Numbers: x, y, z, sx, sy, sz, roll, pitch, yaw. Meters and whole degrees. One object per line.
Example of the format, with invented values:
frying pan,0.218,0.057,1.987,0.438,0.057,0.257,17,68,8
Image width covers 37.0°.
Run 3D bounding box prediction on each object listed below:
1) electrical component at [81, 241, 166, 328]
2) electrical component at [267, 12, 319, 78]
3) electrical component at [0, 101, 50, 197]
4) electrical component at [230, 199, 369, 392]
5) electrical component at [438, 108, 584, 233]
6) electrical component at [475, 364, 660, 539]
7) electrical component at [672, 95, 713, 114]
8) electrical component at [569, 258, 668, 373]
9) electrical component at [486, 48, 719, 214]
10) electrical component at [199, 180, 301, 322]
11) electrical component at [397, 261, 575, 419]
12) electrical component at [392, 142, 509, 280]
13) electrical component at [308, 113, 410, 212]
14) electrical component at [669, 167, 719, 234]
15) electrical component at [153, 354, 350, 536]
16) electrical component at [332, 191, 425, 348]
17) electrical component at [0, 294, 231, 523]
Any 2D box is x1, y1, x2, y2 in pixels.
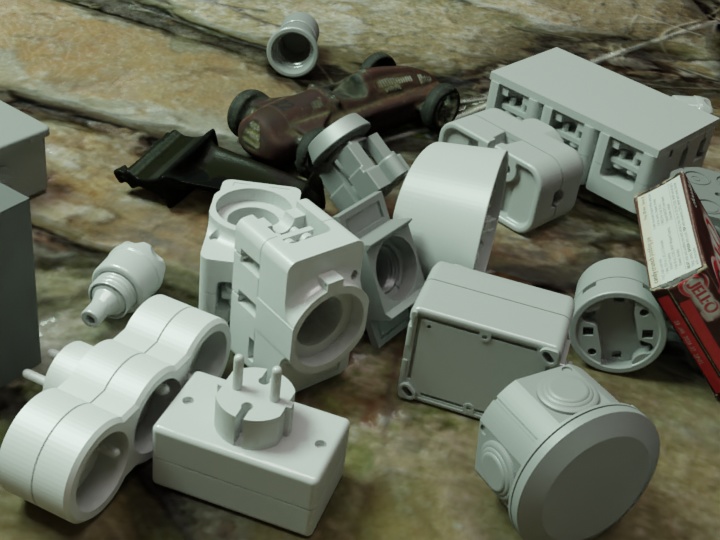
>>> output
electrical component,-0.139,0.011,0.615,0.035,0.035,0.061,16,38,12
electrical component,-0.055,-0.197,0.928,0.044,0.044,0.065,7,30,-1
electrical component,-0.263,-0.074,0.699,0.100,0.048,0.100,27,39,26
electrical component,-0.033,0.017,0.577,0.050,0.089,0.056,-20,43,-34
electrical component,0.109,-0.074,0.769,0.059,0.053,0.095,-24,45,-37
electrical component,0.097,0.089,0.511,0.080,0.080,0.051,-11,33,-25
electrical component,0.260,-0.129,0.896,0.061,0.035,0.035,3,35,-2
electrical component,0.152,0.025,0.636,0.055,0.055,0.047,12,31,6
electrical component,0.179,-0.106,0.823,0.150,0.061,0.089,33,42,32
electrical component,-0.065,-0.014,0.646,0.050,0.055,0.089,7,34,-1
electrical component,0.076,0.042,0.589,0.096,0.061,0.061,16,35,11
electrical component,0.061,-0.029,0.658,0.064,0.099,0.099,17,35,24
electrical component,-0.003,-0.072,0.733,0.048,0.066,0.055,-31,83,-43
electrical component,0.238,-0.031,0.735,0.080,0.051,0.080,5,35,-4
electrical component,-0.050,0.072,0.507,0.083,0.075,0.047,16,35,12
electrical component,0.000,0.000,0.625,0.064,0.081,0.042,-2,21,40
electrical component,-0.131,0.059,0.531,0.074,0.052,0.138,20,37,17
